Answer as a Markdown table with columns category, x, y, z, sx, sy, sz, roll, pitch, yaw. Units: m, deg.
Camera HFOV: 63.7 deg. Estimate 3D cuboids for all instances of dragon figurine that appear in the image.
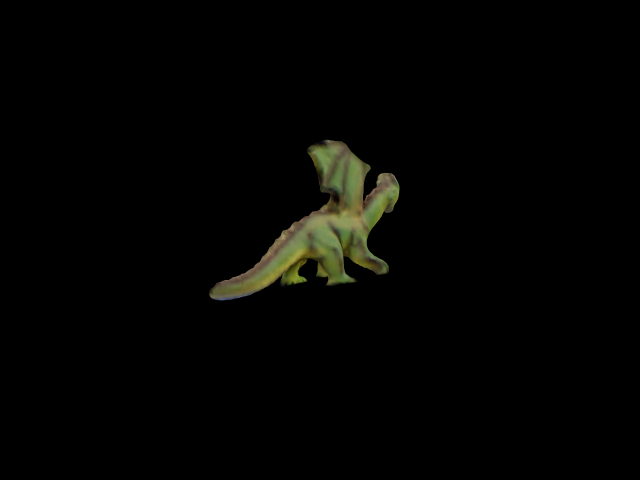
| category | x | y | z | sx | sy | sz | roll | pitch | yaw |
| --- | --- | --- | --- | --- | --- | --- | --- | --- | --- |
| dragon figurine | 0.003 | -0.043 | 0.850 | 0.412 | 0.242 | 0.122 | -6 | 8 | -43 |
